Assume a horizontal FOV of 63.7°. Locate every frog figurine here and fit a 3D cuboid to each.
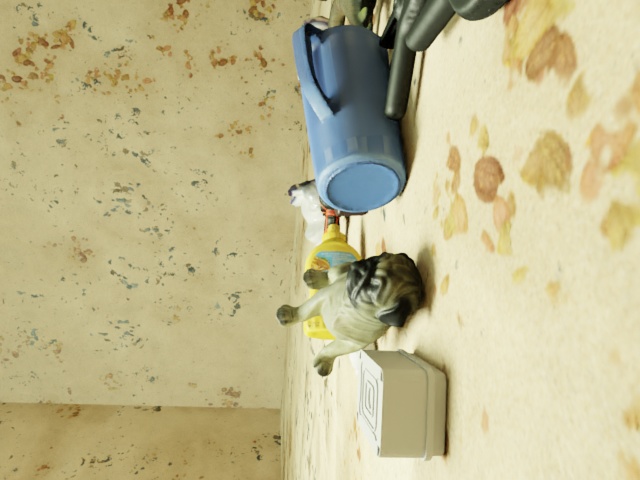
[{"bbox_3d":[0.004,-0.061,1.213,0.161,0.124,0.135,54,152,14],"label":"frog figurine"}]

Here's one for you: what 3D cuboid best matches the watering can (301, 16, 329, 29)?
[{"bbox_3d":[-0.004,-0.487,1.372,0.348,0.104,0.224,-150,65,-84],"label":"watering can"}]
